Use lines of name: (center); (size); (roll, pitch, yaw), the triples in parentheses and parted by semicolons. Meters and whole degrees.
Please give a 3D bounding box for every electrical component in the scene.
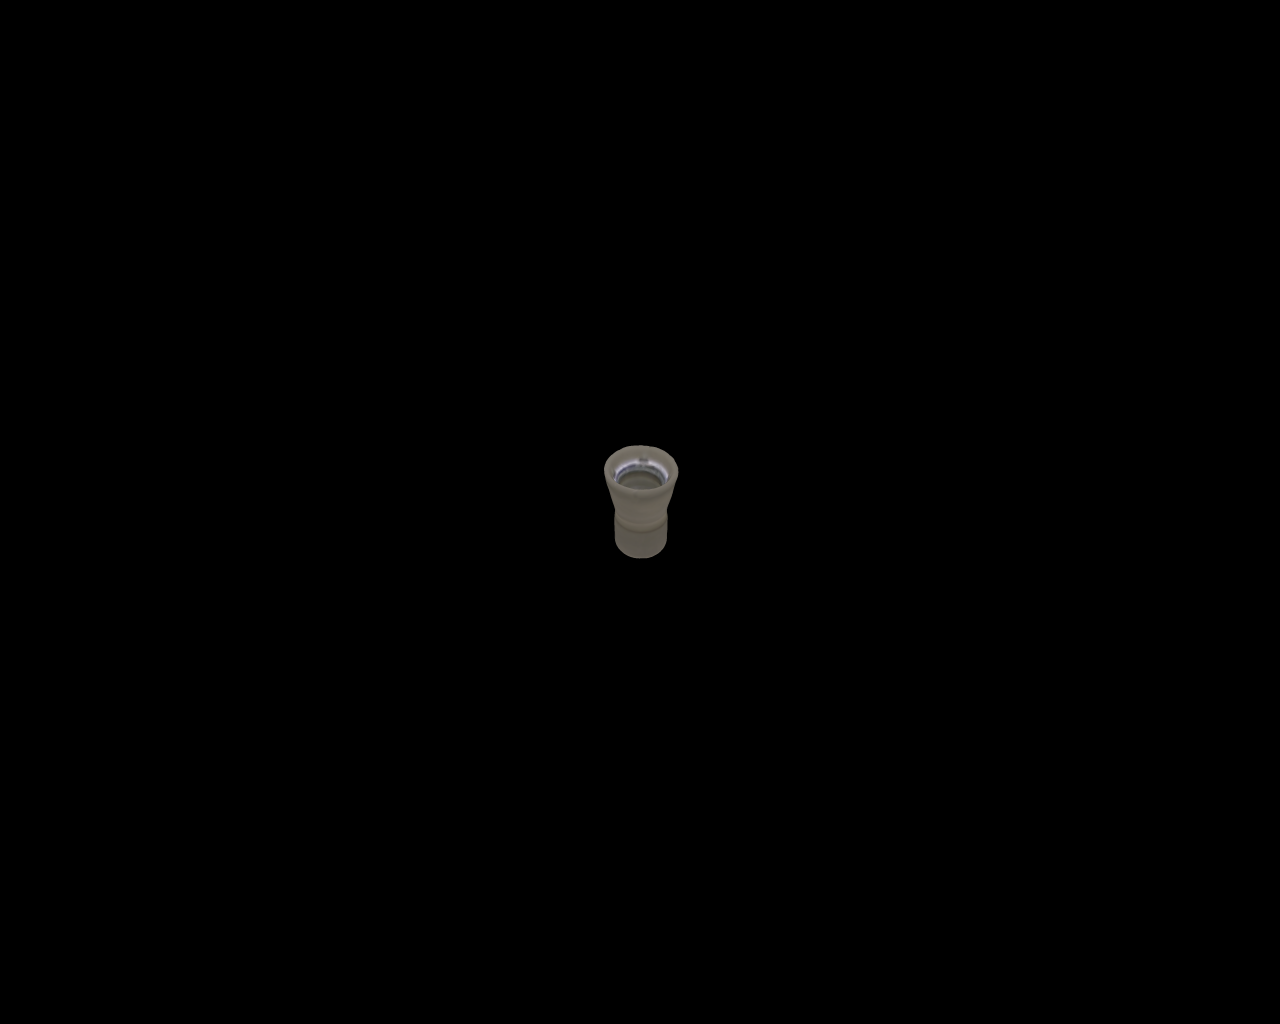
electrical component: (0.001, -0.003, 0.650); (0.044, 0.065, 0.044); (0, 43, 0)
